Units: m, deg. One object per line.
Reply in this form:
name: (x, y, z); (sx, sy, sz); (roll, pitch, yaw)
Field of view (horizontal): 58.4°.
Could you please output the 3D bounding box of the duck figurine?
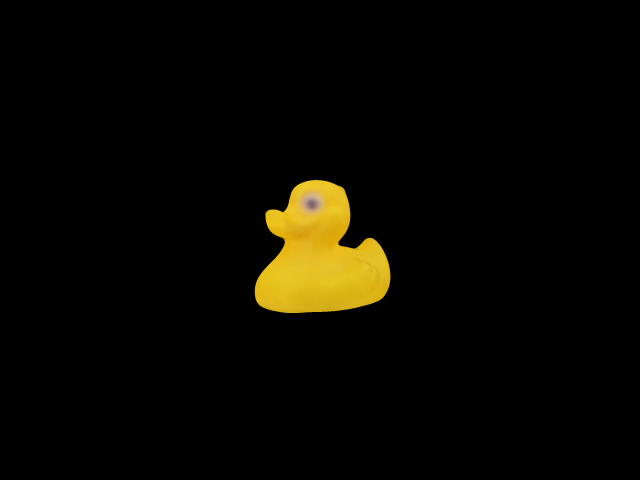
duck figurine: (0.004, 0.001, 0.400); (0.105, 0.086, 0.077); (-3, 5, -37)
